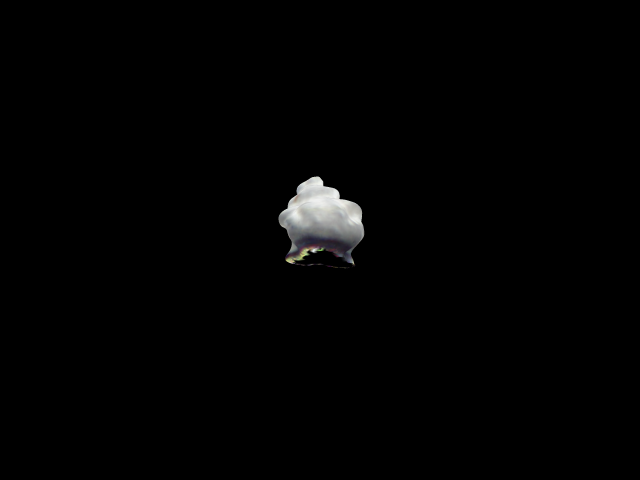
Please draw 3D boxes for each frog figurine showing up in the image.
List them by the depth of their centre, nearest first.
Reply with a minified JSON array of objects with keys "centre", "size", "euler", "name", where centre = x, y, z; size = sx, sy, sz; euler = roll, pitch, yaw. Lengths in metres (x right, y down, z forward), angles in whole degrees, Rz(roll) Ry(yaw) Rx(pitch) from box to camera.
[{"centre":[0.003,-0.043,0.850],"size":[0.137,0.162,0.120],"euler":[-4,-23,11],"name":"frog figurine"}]
